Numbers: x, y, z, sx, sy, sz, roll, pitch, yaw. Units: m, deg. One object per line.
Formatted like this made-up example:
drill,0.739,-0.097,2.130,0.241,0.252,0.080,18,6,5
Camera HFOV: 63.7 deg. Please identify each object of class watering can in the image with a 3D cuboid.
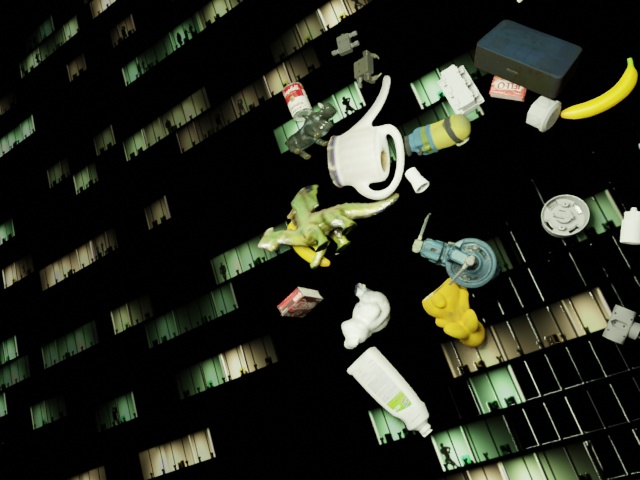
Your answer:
watering can,0.127,-0.279,1.461,0.103,0.223,0.350,15,69,-63

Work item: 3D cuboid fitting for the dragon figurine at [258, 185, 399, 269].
dragon figurine,0.005,-0.075,1.497,0.247,0.411,0.120,53,-4,31

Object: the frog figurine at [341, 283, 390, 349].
frog figurine,0.123,0.213,1.352,0.123,0.134,0.163,19,38,-1
